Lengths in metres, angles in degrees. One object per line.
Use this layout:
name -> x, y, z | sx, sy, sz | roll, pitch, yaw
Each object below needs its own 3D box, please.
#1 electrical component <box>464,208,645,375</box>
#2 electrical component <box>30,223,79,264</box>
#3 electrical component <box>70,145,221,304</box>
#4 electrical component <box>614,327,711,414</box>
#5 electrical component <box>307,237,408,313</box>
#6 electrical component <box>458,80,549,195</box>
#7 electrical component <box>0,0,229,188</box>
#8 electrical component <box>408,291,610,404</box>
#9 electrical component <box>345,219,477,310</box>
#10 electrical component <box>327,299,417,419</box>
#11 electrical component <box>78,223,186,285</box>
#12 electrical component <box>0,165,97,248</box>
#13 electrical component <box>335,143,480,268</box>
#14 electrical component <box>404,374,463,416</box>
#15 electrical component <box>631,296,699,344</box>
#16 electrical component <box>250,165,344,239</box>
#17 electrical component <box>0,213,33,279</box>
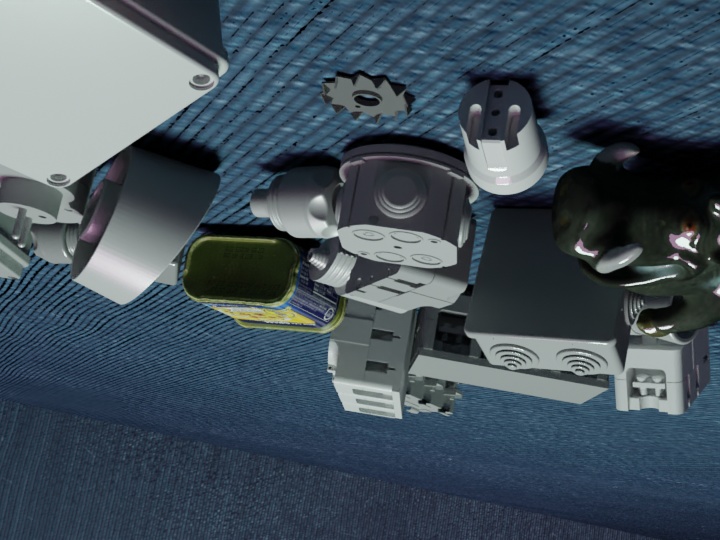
electrical component -> 0.118, 0.013, 0.640 | 0.100, 0.099, 0.048 | 3, 150, 26
electrical component -> -0.214, -0.026, 0.816 | 0.062, 0.043, 0.043 | 2, 163, 23
electrical component -> -0.136, -0.027, 0.666 | 0.064, 0.099, 0.099 | 24, 161, -23
electrical component -> 0.225, 0.065, 0.799 | 0.050, 0.055, 0.089 | 0, -168, 31
electrical component -> 0.000, 0.000, 0.771 | 0.081, 0.043, 0.043 | 17, 163, -26
electrical component -> 0.067, -0.063, 0.507 | 0.040, 0.040, 0.046 | 5, 158, 18
electrical component -> -0.128, -0.094, 0.427 | 0.109, 0.056, 0.109 | -27, 146, 30
electrical component -> 0.121, 0.060, 0.876 | 0.150, 0.061, 0.089 | 10, 165, 0
electrical component -> 0.036, -0.007, 0.709 | 0.056, 0.050, 0.089 | 16, 164, -20
electrical component -> 0.012, 0.071, 0.932 | 0.062, 0.089, 0.150 | 9, 165, 6
electrical component -> -0.166, -0.025, 0.778 | 0.077, 0.047, 0.065 | 12, 165, -7
electrical component -> -0.200, -0.051, 0.655 | 0.052, 0.073, 0.138 | 11, 165, -5
electrical component -> 0.025, -0.036, 0.608 | 0.080, 0.051, 0.080 | 9, 165, 3
electrical component -> 0.053, 0.105, 1.080 | 0.079, 0.063, 0.121 | -1, 162, 35
electrical component -> 0.199, 0.029, 0.753 | 0.044, 0.044, 0.065 | 23, 165, -39
electrical component -> -0.037, -0.041, 0.647 | 0.062, 0.043, 0.043 | 1, 163, 32
electrical component -> -0.295, -0.038, 0.797 | 0.078, 0.057, 0.113 | 8, 165, 6
